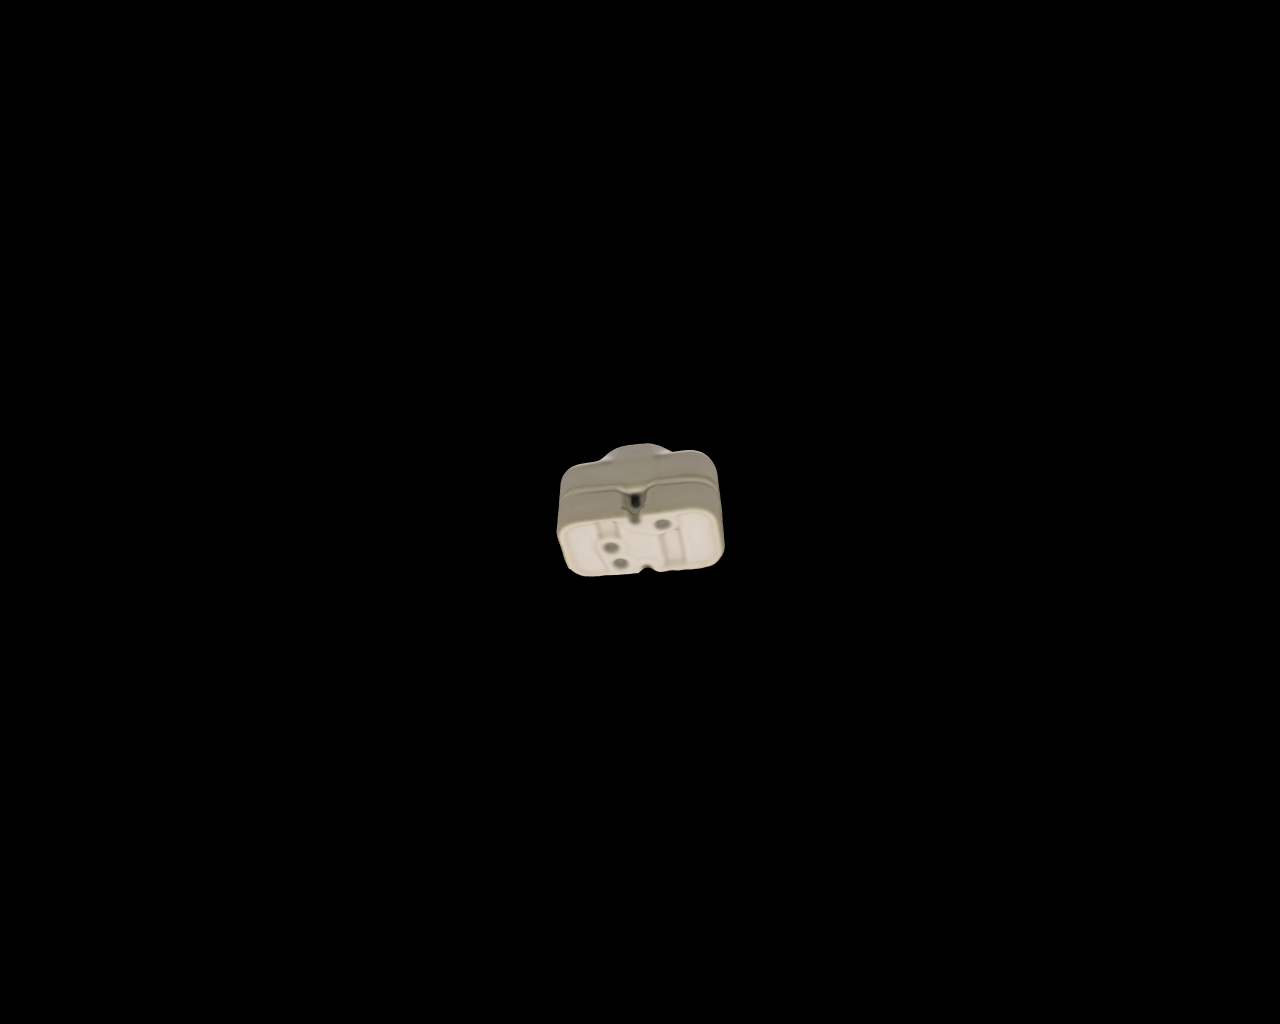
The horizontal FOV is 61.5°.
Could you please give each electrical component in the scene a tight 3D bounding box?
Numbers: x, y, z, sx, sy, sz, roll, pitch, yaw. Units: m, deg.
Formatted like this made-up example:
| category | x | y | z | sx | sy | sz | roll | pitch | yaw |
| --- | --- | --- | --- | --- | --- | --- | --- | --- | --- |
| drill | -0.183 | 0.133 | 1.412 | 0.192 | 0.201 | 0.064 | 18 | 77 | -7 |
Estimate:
| category | x | y | z | sx | sy | sz | roll | pitch | yaw |
| --- | --- | --- | --- | --- | --- | --- | --- | --- | --- |
| electrical component | 0.001 | -0.003 | 0.650 | 0.095 | 0.059 | 0.053 | -6 | -43 | 7 |
